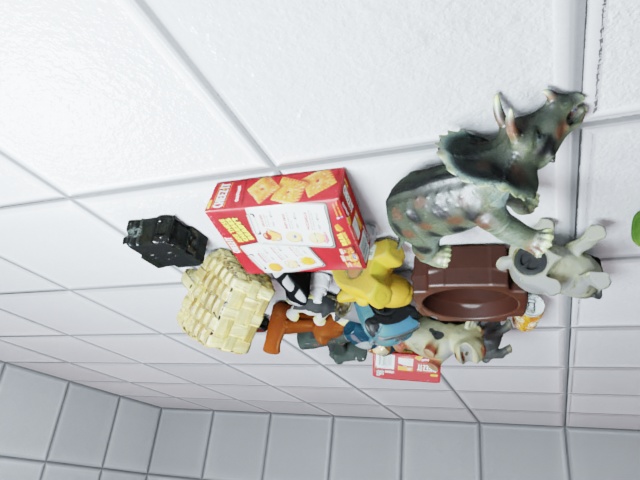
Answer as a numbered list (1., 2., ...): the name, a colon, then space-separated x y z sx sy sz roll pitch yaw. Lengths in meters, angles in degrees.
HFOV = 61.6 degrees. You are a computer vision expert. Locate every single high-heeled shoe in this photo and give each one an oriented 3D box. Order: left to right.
1. high-heeled shoe: -0.084 0.064 1.055 0.145 0.086 0.248 15 149 -10

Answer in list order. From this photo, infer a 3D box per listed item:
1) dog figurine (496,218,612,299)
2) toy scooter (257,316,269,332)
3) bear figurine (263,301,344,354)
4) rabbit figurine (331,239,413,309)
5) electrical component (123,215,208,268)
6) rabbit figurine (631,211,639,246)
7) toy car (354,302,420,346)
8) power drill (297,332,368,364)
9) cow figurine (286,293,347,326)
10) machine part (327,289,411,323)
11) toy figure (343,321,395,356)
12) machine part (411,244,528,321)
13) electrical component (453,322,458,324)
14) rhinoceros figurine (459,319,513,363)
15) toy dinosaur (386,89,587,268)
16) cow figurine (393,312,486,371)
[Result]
1. dog figurine: 0.384 0.054 0.889 0.173 0.121 0.190 9 165 21
2. toy scooter: -0.233 0.229 1.439 0.184 0.075 0.135 9 156 -18
3. bear figurine: -0.030 0.219 1.316 0.196 0.131 0.120 14 -169 -7
4. rabbit figurine: 0.102 0.084 1.004 0.162 0.122 0.173 -10 152 40
5. electrical component: -0.280 0.009 1.006 0.115 0.058 0.134 -5 152 27
6. rabbit figurine: 0.531 0.039 0.750 0.159 0.170 0.121 23 150 -29
7. toy car: 0.126 0.160 1.090 0.109 0.162 0.102 -15 129 -18
8. power drill: 0.068 0.270 1.443 0.232 0.086 0.207 -11 155 15
9. cow figurine: 0.011 0.149 1.225 0.167 0.068 0.098 12 148 -15
10. machine part: 0.122 0.156 1.197 0.243 0.079 0.079 18 152 -26
11. toy figure: 0.121 0.232 1.241 0.154 0.058 0.064 32 165 -29
12. machine part: 0.278 0.083 1.000 0.201 0.087 0.201 -2 155 18
13. electrical component: 0.339 0.195 1.266 0.119 0.048 0.074 -1 154 17
14. rhinoceros figurine: 0.360 0.190 1.185 0.112 0.073 0.190 -18 126 8
15. toy dinosaur: 0.166 -0.051 0.723 0.192 0.131 0.405 32 151 -21
16. cow figurine: 0.255 0.202 1.115 0.195 0.127 0.085 18 143 45
